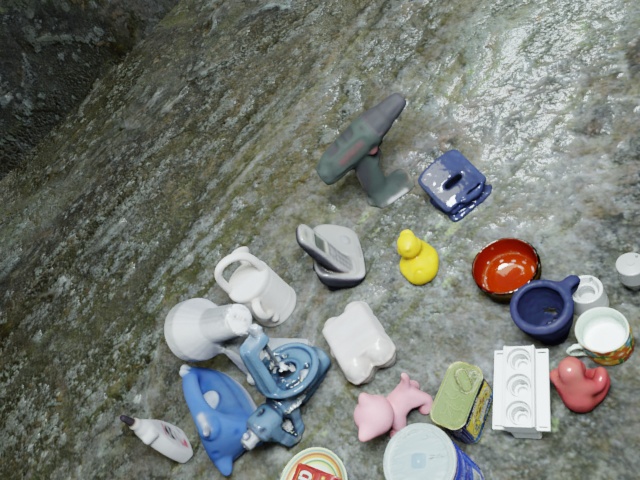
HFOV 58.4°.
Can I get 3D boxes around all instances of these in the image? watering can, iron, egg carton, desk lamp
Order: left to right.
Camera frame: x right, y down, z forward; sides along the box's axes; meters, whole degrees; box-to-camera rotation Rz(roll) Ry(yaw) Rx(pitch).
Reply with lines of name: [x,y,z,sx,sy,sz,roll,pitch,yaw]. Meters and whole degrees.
iron: [-0.212,0.307,1.084,0.118,0.142,0.257,-43,43,-2]
desk lamp: [-0.159,0.188,1.090,0.202,0.214,0.118,-7,53,31]
watering can: [-0.143,0.087,1.175,0.101,0.195,0.172,-48,43,-7]
egg carton: [0.069,0.185,1.038,0.107,0.070,0.150,-38,43,3]

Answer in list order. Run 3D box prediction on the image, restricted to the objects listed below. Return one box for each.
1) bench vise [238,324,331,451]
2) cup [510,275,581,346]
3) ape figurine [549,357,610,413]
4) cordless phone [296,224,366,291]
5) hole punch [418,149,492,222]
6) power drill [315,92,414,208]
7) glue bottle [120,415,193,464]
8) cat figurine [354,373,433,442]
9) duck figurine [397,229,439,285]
bench vise: [-0.076,0.250,0.977,0.121,0.220,0.207,-6,53,32]
cup: [0.356,0.111,0.877,0.118,0.095,0.091,-42,43,-1]
ape figurine: [0.361,0.196,0.807,0.077,0.092,0.076,11,63,40]
cordless phone: [0.010,0.004,1.141,0.094,0.186,0.147,-26,45,15]
hole punch: [0.264,-0.109,1.123,0.108,0.091,0.100,-41,43,0]
power drill: [0.114,-0.172,1.194,0.229,0.209,0.075,-35,43,6]
glue bottle: [-0.314,0.367,1.084,0.037,0.174,0.077,-47,43,-6]
cat figurine: [0.106,0.266,0.911,0.128,0.118,0.067,-47,43,-6]
duck figurine: [0.176,0.027,1.079,0.077,0.086,0.104,-24,46,17]
